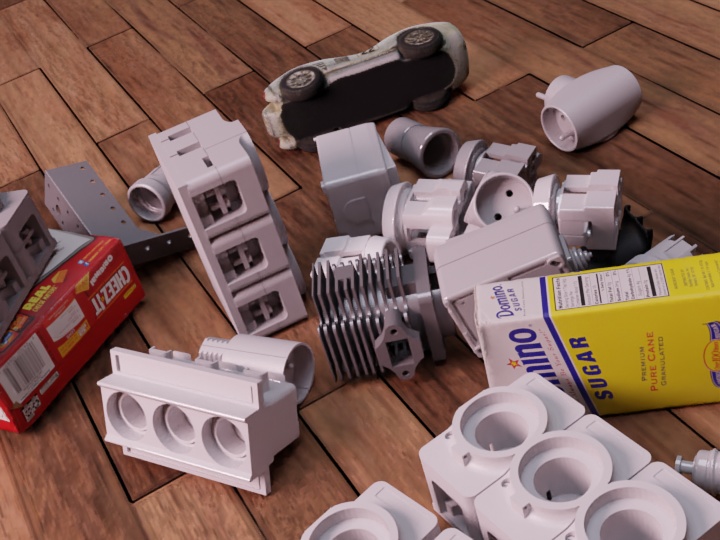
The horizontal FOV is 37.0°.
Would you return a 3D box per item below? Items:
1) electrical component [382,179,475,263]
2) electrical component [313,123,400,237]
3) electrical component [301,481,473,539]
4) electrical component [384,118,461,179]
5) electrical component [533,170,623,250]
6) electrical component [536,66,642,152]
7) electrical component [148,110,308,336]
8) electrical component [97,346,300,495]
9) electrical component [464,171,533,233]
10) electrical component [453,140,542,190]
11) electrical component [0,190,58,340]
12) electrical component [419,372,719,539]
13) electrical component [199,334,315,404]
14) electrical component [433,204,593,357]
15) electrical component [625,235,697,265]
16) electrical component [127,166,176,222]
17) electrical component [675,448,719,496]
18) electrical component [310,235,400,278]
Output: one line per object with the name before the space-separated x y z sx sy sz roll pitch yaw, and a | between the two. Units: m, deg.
electrical component | 0.052 -0.039 0.831 0.057 0.058 0.078 4 42 21
electrical component | 0.001 -0.078 0.895 0.061 0.061 0.096 -15 37 3
electrical component | -0.015 0.202 0.547 0.186 0.060 0.105 -38 42 -26
electrical component | 0.051 -0.109 0.935 0.044 0.044 0.065 -32 35 -19
electrical component | 0.151 -0.042 0.746 0.055 0.048 0.066 2 41 19
electrical component | 0.186 -0.143 0.923 0.077 0.044 0.079 -33 40 -20
electrical component | -0.093 -0.032 0.800 0.062 0.150 0.089 -25 38 -10
electrical component | -0.105 0.094 0.715 0.121 0.078 0.063 9 22 30
electrical component | 0.098 -0.029 0.796 0.044 0.077 0.079 26 90 8
electrical component | 0.109 -0.078 0.870 0.055 0.048 0.066 15 47 25
electrical component | -0.298 0.007 0.780 0.089 0.061 0.150 -6 38 16
electrical component | 0.114 0.129 0.590 0.089 0.061 0.150 -32 40 -19
electrical component | -0.078 0.067 0.756 0.081 0.043 0.043 6 43 27
electrical component | 0.104 0.002 0.701 0.096 0.061 0.061 -23 41 14
electrical component | 0.208 0.001 0.735 0.046 0.040 0.040 -33 40 -28
electrical component | -0.183 -0.072 0.978 0.040 0.040 0.046 4 36 25
electrical component | 0.213 0.114 0.589 0.078 0.040 0.040 5 42 27
electrical component | 0.000 0.000 0.812 0.055 0.048 0.066 -7 37 25
